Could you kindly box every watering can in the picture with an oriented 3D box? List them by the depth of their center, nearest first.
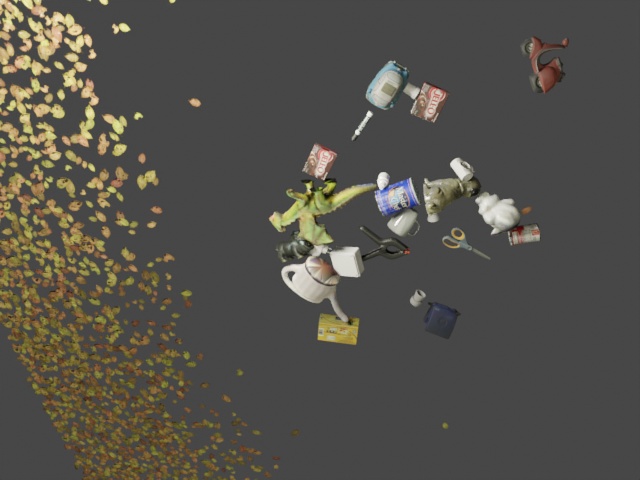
[{"bbox_3d":[0.010,0.192,2.068,0.347,0.106,0.220,33,136,-4],"label":"watering can"}]

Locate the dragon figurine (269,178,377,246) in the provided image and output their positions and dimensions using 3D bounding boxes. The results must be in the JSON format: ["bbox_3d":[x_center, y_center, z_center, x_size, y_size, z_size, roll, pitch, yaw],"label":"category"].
[{"bbox_3d":[0.006,-0.096,1.908,0.410,0.124,0.239,1,112,10],"label":"dragon figurine"}]

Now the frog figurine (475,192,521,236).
[{"bbox_3d":[0.636,-0.108,1.832,0.138,0.123,0.158,-32,103,-13],"label":"frog figurine"}]
